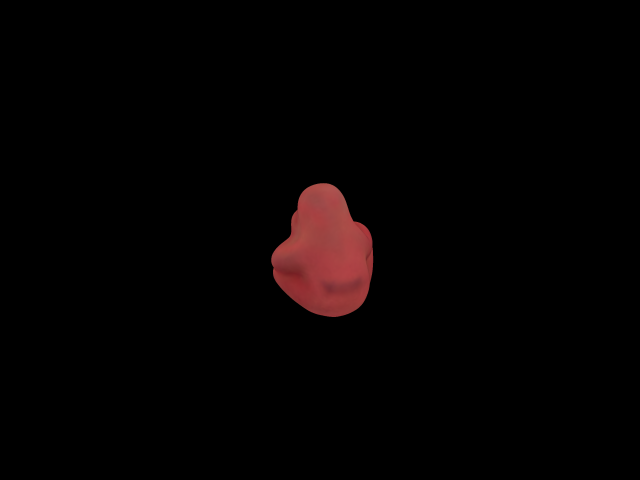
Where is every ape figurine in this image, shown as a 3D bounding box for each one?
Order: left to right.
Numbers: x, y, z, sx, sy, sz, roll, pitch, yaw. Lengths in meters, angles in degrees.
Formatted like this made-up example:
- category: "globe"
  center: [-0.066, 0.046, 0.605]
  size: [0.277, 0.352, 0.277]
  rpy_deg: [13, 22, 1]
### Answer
- category: "ape figurine"
  center: [0.004, 0.001, 0.400]
  size: [0.078, 0.092, 0.076]
  rpy_deg: [-8, 35, -11]
